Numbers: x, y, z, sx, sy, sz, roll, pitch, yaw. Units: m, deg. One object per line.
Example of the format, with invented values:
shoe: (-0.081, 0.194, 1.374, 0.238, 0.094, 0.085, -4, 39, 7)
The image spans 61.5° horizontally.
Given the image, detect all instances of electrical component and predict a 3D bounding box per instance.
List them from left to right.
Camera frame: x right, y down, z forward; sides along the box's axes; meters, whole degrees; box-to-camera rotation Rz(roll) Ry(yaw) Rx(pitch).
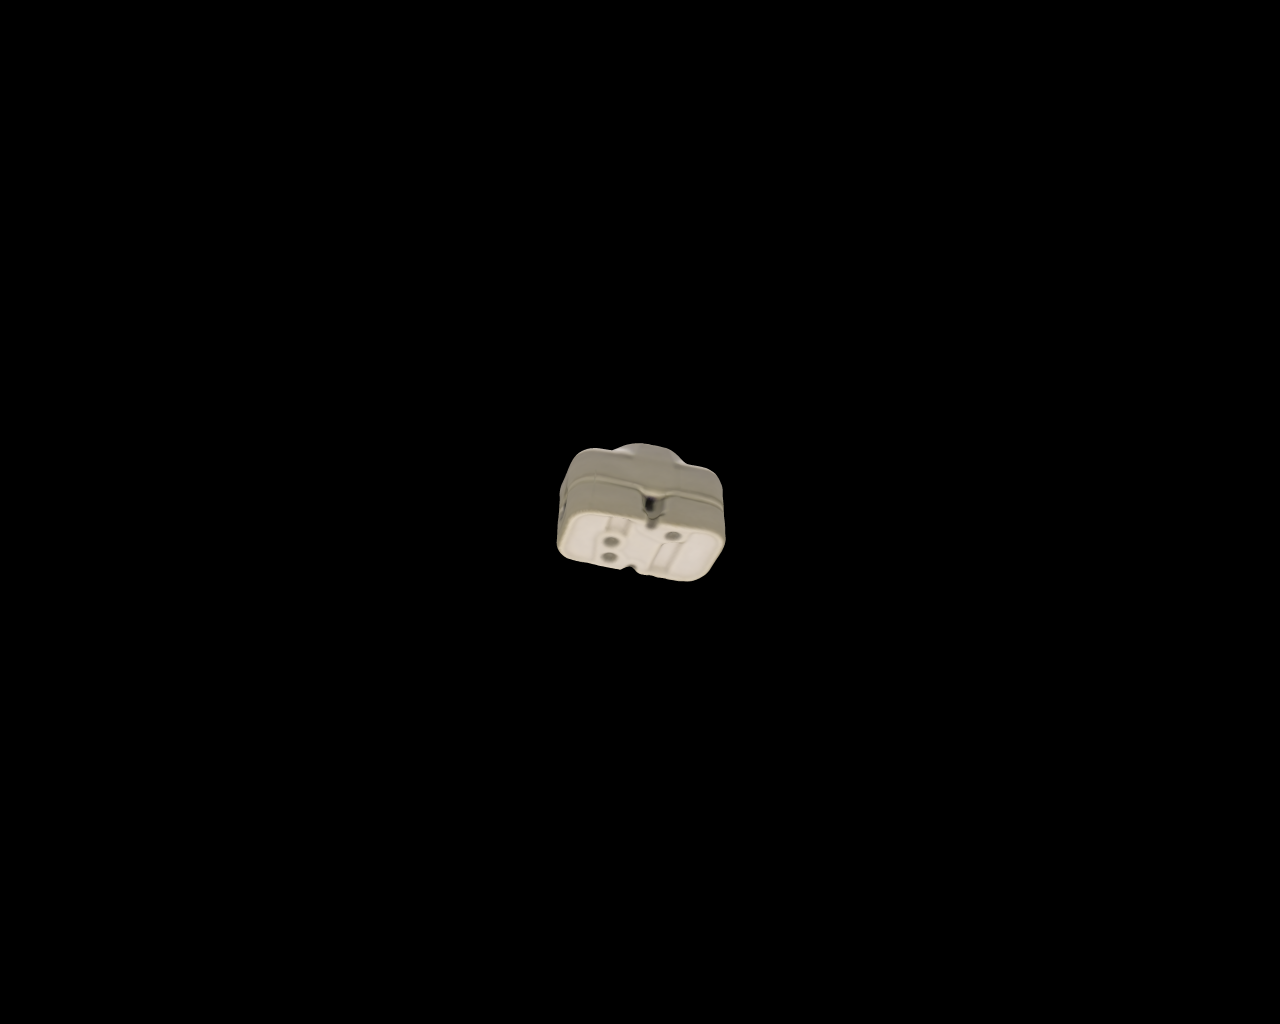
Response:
electrical component: (0.001, -0.003, 0.650, 0.095, 0.059, 0.053, 11, -39, -13)
